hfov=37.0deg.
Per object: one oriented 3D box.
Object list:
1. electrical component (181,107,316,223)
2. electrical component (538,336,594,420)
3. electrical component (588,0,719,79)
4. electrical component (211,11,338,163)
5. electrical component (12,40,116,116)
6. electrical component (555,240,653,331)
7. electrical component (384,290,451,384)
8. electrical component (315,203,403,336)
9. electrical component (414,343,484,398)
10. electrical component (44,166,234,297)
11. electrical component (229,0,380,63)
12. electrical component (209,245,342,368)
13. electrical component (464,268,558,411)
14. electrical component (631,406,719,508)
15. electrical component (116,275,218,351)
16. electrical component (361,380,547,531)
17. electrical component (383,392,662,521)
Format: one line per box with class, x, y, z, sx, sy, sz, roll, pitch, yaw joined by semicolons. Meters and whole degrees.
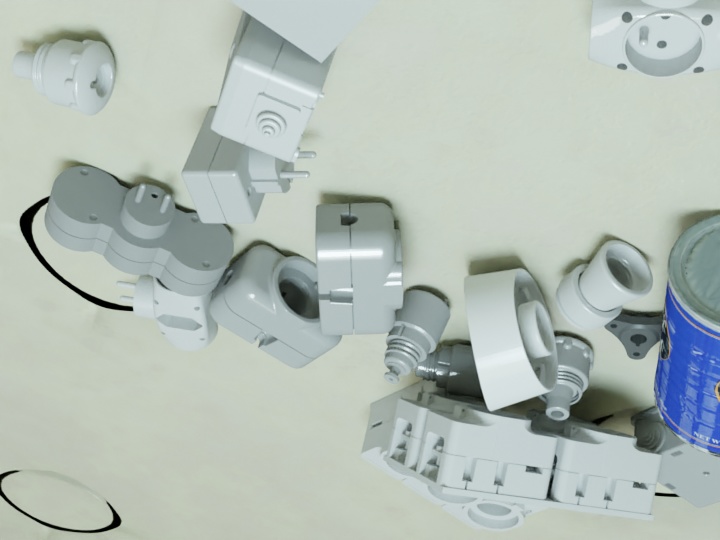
electrical component;-0.067;-0.069;0.708;0.077;0.065;0.047;1;139;16
electrical component;0.154;0.085;0.826;0.048;0.062;0.048;9;140;7
electrical component;0.162;-0.145;0.565;0.077;0.044;0.079;5;139;12
electrical component;-0.051;-0.113;0.627;0.061;0.096;0.061;21;140;-7
electrical component;-0.193;-0.128;0.696;0.062;0.048;0.048;13;141;13
electrical component;0.169;0.012;0.748;0.045;0.045;0.055;27;139;-14
electrical component;0.039;0.051;0.814;0.040;0.078;0.040;21;149;13
electrical component;0.000;0.000;0.769;0.059;0.053;0.095;-2;132;0
electrical component;0.074;0.079;0.860;0.078;0.040;0.040;8;140;8
electrical component;-0.157;-0.037;0.785;0.138;0.052;0.073;23;140;-10
electrical component;-0.061;-0.206;0.549;0.186;0.060;0.105;31;138;-19
electrical component;-0.059;0.027;0.829;0.095;0.053;0.059;33;137;-22
electrical component;0.103;0.049;0.774;0.064;0.099;0.099;-16;132;24
electrical component;0.280;0.145;0.869;0.100;0.048;0.100;33;137;-21
electrical component;-0.156;0.023;0.862;0.079;0.043;0.077;9;141;6
electrical component;0.086;0.166;0.943;0.150;0.061;0.089;36;136;-24
electrical component;0.128;0.142;0.842;0.186;0.060;0.105;12;179;-23
